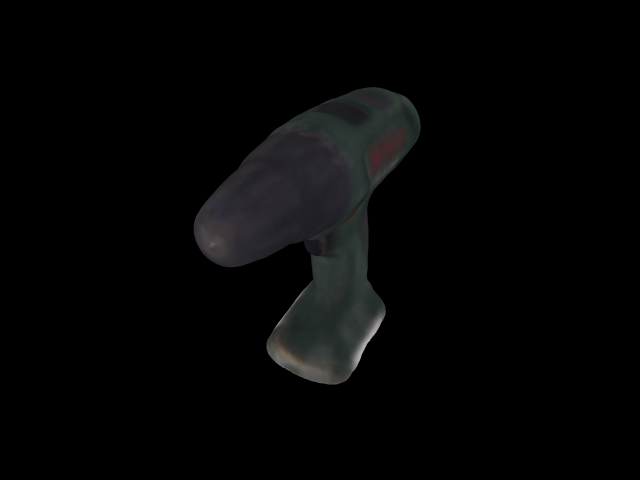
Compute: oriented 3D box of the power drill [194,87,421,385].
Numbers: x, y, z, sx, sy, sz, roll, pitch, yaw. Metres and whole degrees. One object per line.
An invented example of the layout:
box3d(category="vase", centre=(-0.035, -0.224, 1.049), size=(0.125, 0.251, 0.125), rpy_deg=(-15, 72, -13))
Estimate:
box3d(category="power drill", centre=(0.004, 0.001, 0.400), size=(0.075, 0.208, 0.230), rpy_deg=(19, 46, 20))
